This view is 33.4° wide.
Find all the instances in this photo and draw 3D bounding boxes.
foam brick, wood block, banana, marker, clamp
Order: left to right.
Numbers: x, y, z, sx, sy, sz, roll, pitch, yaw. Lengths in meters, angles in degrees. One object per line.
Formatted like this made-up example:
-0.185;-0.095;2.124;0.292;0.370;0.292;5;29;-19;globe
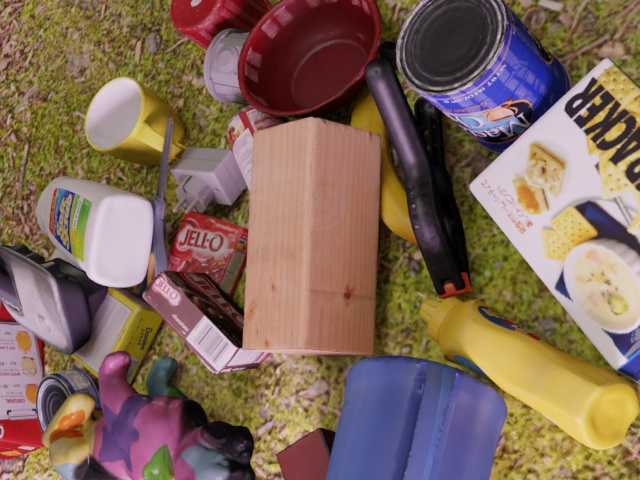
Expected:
-0.006;0.001;0.985;0.090;0.090;0.206;-8;76;49;wood block
0.010;0.204;0.933;0.053;0.078;0.051;-35;55;18;foam brick
0.064;-0.078;1.026;0.070;0.037;0.198;-21;62;29;banana
0.105;-0.177;1.044;0.121;0.020;0.020;21;86;39;marker
0.099;-0.053;0.953;0.036;0.164;0.210;-16;87;21;clamp

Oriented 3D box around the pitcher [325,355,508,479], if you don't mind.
0.057;0.214;0.806;0.145;0.149;0.242;-12;48;40;pitcher

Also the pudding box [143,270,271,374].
-0.107;0.078;1.038;0.113;0.090;0.039;46;104;18;pudding box

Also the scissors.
-0.168;-0.020;1.128;0.096;0.016;0.202;-124;44;-52;scissors

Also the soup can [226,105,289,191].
-0.049;-0.083;1.090;0.069;0.068;0.102;-37;55;20;soup can

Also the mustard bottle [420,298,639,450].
0.155;0.096;0.854;0.192;0.096;0.058;29;92;40;mustard bottle

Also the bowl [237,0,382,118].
-0.002;-0.180;1.078;0.162;0.055;0.162;-14;57;23;bowl

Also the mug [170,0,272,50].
-0.118;-0.259;1.199;0.093;0.081;0.117;-47;52;12;mug

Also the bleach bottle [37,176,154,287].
-0.268;-0.017;1.204;0.251;0.068;0.102;13;95;57;bleach bottle

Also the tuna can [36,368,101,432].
-0.272;0.184;1.154;0.086;0.033;0.086;8;102;44;tuna can

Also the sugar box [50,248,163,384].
-0.257;0.085;1.195;0.176;0.048;0.093;29;92;43;sugar box

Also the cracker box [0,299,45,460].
-0.397;0.129;1.204;0.072;0.164;0.214;-25;59;29;cracker box

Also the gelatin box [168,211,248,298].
-0.118;0.013;1.129;0.089;0.030;0.073;18;84;39;gelatin box

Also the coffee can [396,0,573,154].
0.145;-0.145;0.924;0.103;0.140;0.103;-14;65;32;coffee can
